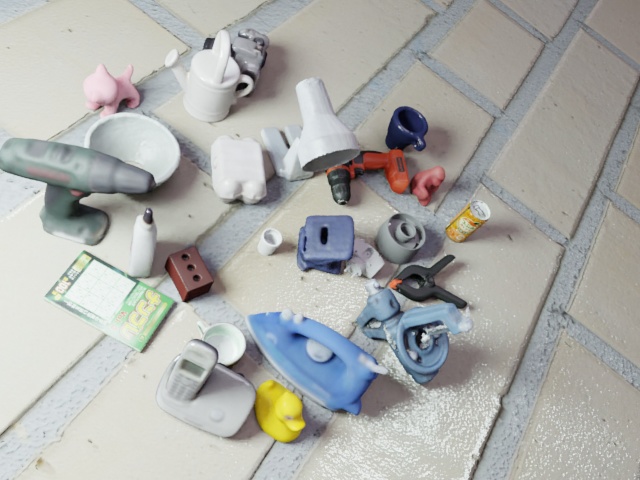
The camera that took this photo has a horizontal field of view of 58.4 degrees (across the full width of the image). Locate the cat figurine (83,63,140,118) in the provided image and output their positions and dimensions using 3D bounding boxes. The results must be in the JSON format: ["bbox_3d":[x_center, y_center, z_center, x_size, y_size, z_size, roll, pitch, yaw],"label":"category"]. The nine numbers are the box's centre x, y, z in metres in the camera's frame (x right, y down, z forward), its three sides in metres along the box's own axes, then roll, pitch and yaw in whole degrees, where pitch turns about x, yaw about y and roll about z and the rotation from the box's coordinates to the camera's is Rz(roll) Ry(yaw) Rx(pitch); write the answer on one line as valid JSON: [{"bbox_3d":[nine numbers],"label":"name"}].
[{"bbox_3d":[-0.404,-0.294,1.101,0.067,0.117,0.128,39,53,2],"label":"cat figurine"}]

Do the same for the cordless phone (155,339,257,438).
[{"bbox_3d":[-0.161,0.218,0.862,0.148,0.185,0.094,26,54,-8],"label":"cordless phone"}]

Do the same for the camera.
[{"bbox_3d":[-0.190,-0.419,1.281,0.137,0.100,0.143,17,56,-14],"label":"camera"}]

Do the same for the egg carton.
[{"bbox_3d":[-0.164,-0.142,1.147,0.107,0.069,0.150,2,61,-23],"label":"egg carton"}]

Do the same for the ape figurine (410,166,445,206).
[{"bbox_3d":[0.254,-0.134,1.312,0.078,0.092,0.076,-16,68,-30],"label":"ape figurine"}]

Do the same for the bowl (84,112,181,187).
[{"bbox_3d":[-0.350,-0.151,1.067,0.168,0.074,0.167,11,57,-18],"label":"bowl"}]

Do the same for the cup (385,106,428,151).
[{"bbox_3d":[0.202,-0.243,1.352,0.092,0.095,0.117,-16,68,-30],"label":"cup"}]

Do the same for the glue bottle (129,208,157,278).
[{"bbox_3d":[-0.290,-0.005,0.945,0.037,0.173,0.078,2,60,-22],"label":"glue bottle"}]

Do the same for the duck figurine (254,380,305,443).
[{"bbox_3d":[-0.059,0.273,0.935,0.078,0.086,0.104,-22,72,-32],"label":"duck figurine"}]

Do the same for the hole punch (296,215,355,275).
[{"bbox_3d":[0.010,0.004,1.123,0.101,0.091,0.108,13,57,-16],"label":"hole punch"}]

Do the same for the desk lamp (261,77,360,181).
[{"bbox_3d":[-0.023,-0.207,1.158,0.118,0.213,0.203,-13,67,-29],"label":"desk lamp"}]

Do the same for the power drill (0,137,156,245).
[{"bbox_3d":[-0.388,-0.078,0.924,0.230,0.208,0.075,18,56,-13],"label":"power drill"}]

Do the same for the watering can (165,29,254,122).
[{"bbox_3d":[-0.221,-0.338,1.161,0.173,0.194,0.101,-14,67,-29],"label":"watering can"}]

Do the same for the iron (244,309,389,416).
[{"bbox_3d":[-0.007,0.182,0.978,0.258,0.141,0.119,34,53,-2],"label":"iron"}]

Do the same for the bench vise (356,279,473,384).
[{"bbox_3d":[0.162,0.152,1.022,0.207,0.219,0.122,34,53,-2],"label":"bench vise"}]
